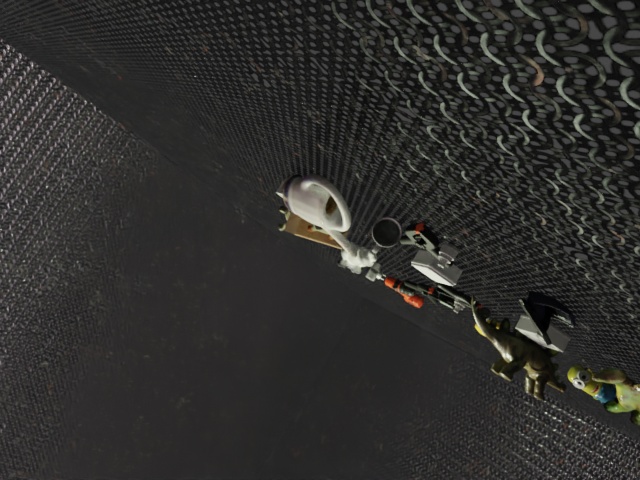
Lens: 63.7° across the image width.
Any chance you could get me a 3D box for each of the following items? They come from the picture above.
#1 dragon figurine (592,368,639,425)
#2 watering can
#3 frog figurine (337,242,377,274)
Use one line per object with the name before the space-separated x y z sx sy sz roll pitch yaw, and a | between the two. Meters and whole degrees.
dragon figurine | 0.942 0.451 1.433 0.411 0.124 0.239 22 164 3
watering can | 0.005 -0.079 1.563 0.226 0.105 0.340 25 152 32
frog figurine | 0.165 0.058 2.104 0.137 0.125 0.156 41 134 -8
